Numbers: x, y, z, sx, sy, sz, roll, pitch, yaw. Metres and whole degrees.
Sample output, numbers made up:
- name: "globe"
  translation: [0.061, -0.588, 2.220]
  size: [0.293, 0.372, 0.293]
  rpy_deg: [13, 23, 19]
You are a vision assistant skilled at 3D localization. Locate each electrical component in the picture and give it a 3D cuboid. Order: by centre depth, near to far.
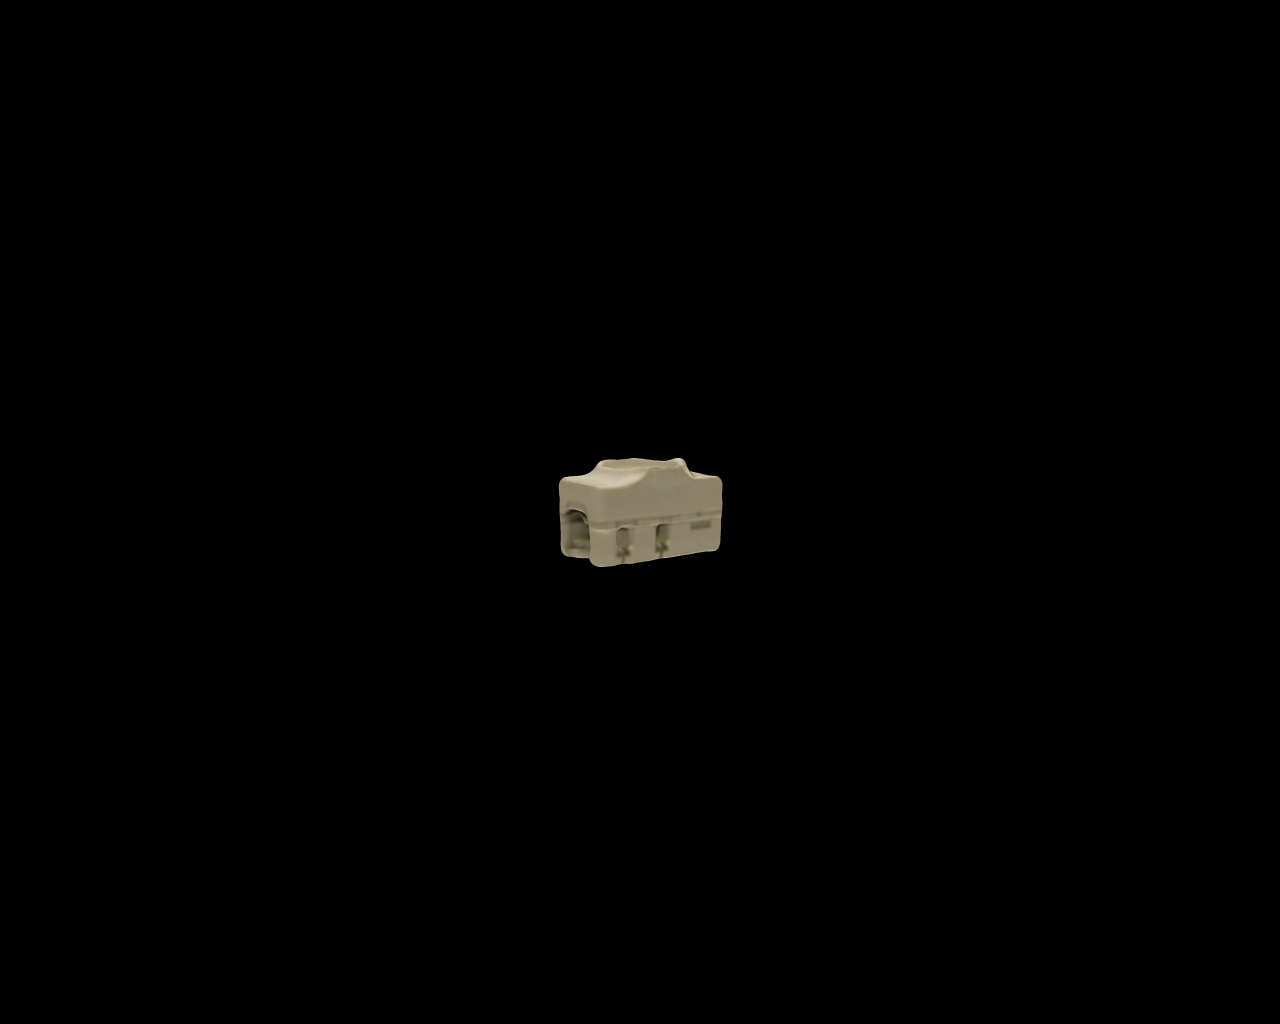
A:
- name: "electrical component"
  translation: [0.001, -0.003, 0.650]
  size: [0.090, 0.055, 0.050]
  rpy_deg: [-6, 11, -32]
